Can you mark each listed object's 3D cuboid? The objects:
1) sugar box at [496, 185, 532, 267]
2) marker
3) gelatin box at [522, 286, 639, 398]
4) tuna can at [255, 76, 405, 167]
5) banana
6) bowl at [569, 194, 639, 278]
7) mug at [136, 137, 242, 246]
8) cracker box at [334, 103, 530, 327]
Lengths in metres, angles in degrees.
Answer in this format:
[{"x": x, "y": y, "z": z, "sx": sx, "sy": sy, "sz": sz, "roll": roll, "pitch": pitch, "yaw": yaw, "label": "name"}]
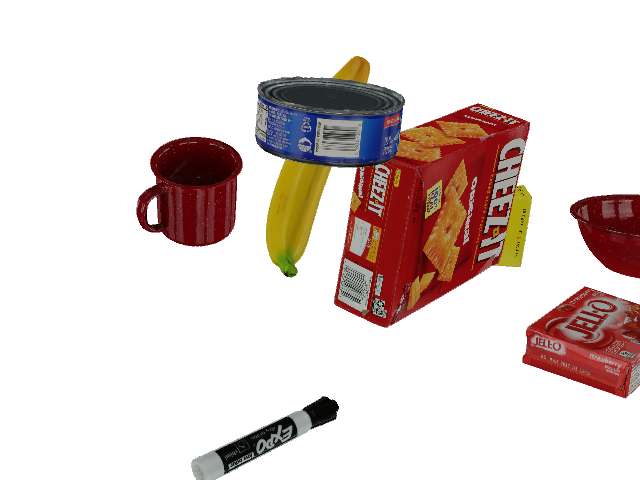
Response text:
[{"x": 0.152, "y": -0.022, "z": 1.254, "sx": 0.176, "sy": 0.093, "sz": 0.048, "roll": 2, "pitch": 23, "yaw": -4, "label": "sugar box"}, {"x": -0.036, "y": 0.139, "z": 0.754, "sx": 0.120, "sy": 0.020, "sz": 0.020, "roll": -21, "pitch": 12, "yaw": -34, "label": "marker"}, {"x": 0.187, "y": 0.065, "z": 0.707, "sx": 0.073, "sy": 0.030, "sz": 0.089, "roll": 19, "pitch": 27, "yaw": 35, "label": "gelatin box"}, {"x": 0.005, "y": -0.070, "z": 0.621, "sx": 0.086, "sy": 0.034, "sz": 0.086, "roll": 5, "pitch": 20, "yaw": -2, "label": "tuna can"}, {"x": -0.005, "y": -0.055, "z": 0.865, "sx": 0.037, "sy": 0.197, "sz": 0.070, "roll": 28, "pitch": -20, "yaw": -30, "label": "banana"}, {"x": 0.328, "y": -0.001, "z": 1.058, "sx": 0.162, "sy": 0.055, "sz": 0.162, "roll": 1, "pitch": 17, "yaw": 0, "label": "bowl"}, {"x": -0.137, "y": -0.043, "z": 1.096, "sx": 0.117, "sy": 0.081, "sz": 0.093, "roll": -28, "pitch": 49, "yaw": -34, "label": "mug"}, {"x": 0.112, "y": -0.028, "z": 1.025, "sx": 0.072, "sy": 0.164, "sz": 0.213, "roll": 25, "pitch": 30, "yaw": 31, "label": "cracker box"}]
